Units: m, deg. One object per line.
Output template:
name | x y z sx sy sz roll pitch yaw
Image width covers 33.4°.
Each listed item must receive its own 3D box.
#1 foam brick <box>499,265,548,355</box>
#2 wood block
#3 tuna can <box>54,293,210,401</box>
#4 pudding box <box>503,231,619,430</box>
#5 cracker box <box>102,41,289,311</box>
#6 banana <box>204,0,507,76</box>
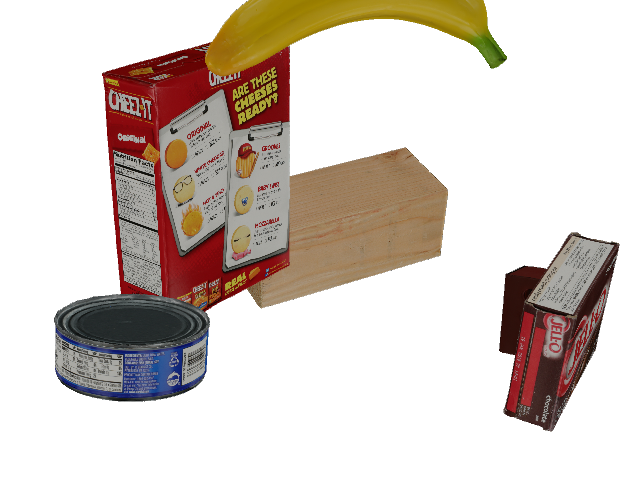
foam brick | 0.202 0.067 0.995 0.053 0.078 0.051 9 14 30
wood block | 0.015 -0.015 1.091 0.205 0.090 0.091 -16 40 -21
tuna can | -0.105 0.059 0.598 0.086 0.034 0.086 4 15 -1
pudding box | 0.161 0.058 0.711 0.039 0.090 0.113 17 32 20
cracker box | -0.101 -0.054 0.918 0.072 0.214 0.163 17 29 34
banana | 0.024 -0.137 0.643 0.197 0.069 0.037 -6 -15 -19
